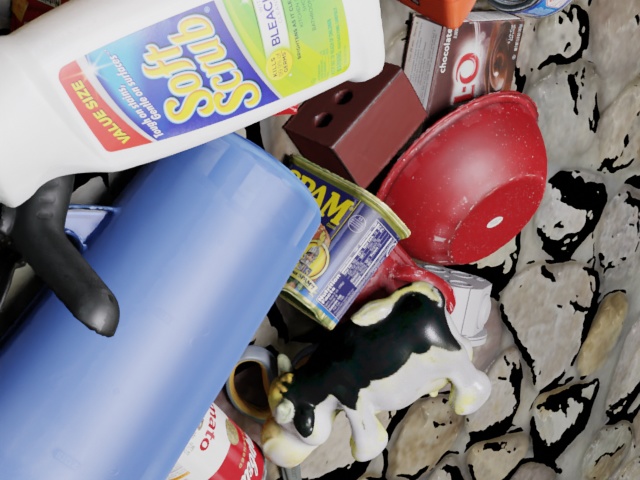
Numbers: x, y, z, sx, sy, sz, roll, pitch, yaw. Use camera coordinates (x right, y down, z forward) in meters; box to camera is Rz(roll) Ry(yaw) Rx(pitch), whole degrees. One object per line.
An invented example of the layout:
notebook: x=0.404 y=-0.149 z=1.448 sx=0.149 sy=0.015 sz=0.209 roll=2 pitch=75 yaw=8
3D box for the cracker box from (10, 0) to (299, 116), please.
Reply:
cracker box: x=-0.077 y=-0.172 z=0.581 sx=0.163 sy=0.072 sz=0.214 roll=-10 pitch=117 yaw=-39

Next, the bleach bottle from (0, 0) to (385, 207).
bleach bottle: x=-0.084 y=-0.079 z=0.527 sx=0.250 sy=0.068 sz=0.102 roll=-32 pitch=131 yaw=-24

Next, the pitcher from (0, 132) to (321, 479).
pitcher: x=-0.113 y=0.046 z=0.625 sx=0.242 sy=0.145 sz=0.149 roll=-56 pitch=158 yaw=-12

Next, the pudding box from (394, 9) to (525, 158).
pudding box: x=0.103 y=-0.115 z=0.804 sx=0.089 sy=0.039 sz=0.113 roll=-13 pitch=119 yaw=-40

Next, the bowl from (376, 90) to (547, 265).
bowl: x=0.117 y=-0.033 z=0.806 sx=0.162 sy=0.055 sz=0.162 roll=-27 pitch=149 yaw=-19

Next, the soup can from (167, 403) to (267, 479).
soup can: x=-0.089 y=0.142 z=0.728 sx=0.068 sy=0.069 sz=0.102 roll=-49 pitch=136 yaw=-13

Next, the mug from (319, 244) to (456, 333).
mug: x=0.042 y=0.037 z=0.771 sx=0.081 sy=0.117 sz=0.093 roll=47 pitch=57 yaw=-40

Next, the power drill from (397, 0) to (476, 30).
power drill: x=0.131 y=-0.213 z=0.691 sx=0.187 sy=0.185 sz=0.057 roll=-35 pitch=135 yaw=-14

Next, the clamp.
clamp: x=-0.149 y=-0.002 z=0.539 sx=0.039 sy=0.120 sz=0.171 roll=41 pitch=38 yaw=-55

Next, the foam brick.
foam brick: x=0.026 y=-0.082 z=0.737 sx=0.078 sy=0.053 sz=0.051 roll=-50 pitch=135 yaw=-13

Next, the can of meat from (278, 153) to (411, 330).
can of meat: x=-0.005 y=0.001 z=0.716 sx=0.084 sy=0.102 sz=0.057 roll=-53 pitch=137 yaw=-7

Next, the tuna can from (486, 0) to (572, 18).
tuna can: x=0.152 y=-0.205 z=0.772 sx=0.033 sy=0.086 sz=0.086 roll=-2 pitch=111 yaw=-41

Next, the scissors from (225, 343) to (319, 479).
scissors: x=-0.009 y=0.145 z=0.817 sx=0.096 sy=0.016 sz=0.201 roll=-20 pitch=130 yaw=6
